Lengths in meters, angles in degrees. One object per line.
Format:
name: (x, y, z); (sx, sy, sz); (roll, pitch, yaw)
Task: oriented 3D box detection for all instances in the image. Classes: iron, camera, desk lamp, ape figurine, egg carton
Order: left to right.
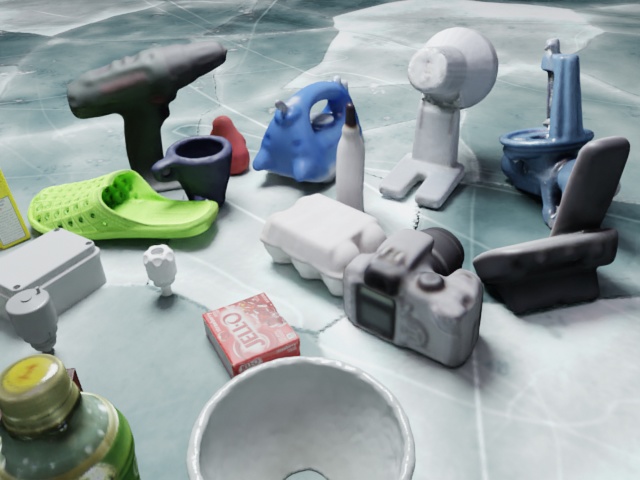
ape figurine: (-0.149, -0.156, 0.914); (0.078, 0.092, 0.075); (-24, 40, -29)
iron: (0.000, -0.192, 0.916); (0.118, 0.141, 0.259); (17, 38, 26)
egg carton: (0.006, 0.002, 0.692); (0.149, 0.069, 0.107); (25, 43, 34)
camera: (0.114, 0.038, 0.606); (0.142, 0.101, 0.137); (22, 41, 31)
desk lamp: (0.175, -0.189, 0.837); (0.117, 0.214, 0.204); (15, 38, 24)

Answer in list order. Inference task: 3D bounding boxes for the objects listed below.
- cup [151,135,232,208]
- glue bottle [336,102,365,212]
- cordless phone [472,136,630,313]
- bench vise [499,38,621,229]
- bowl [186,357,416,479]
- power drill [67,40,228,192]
cup: (-0.175, -0.085, 0.809); (0.118, 0.095, 0.091); (-27, 41, -32)
glue bottle: (0.040, -0.095, 0.742); (0.037, 0.173, 0.078); (1, 34, 5)
cordless phone: (0.249, -0.023, 0.614); (0.148, 0.185, 0.094); (-12, 35, -14)
bench vise: (0.328, -0.139, 0.749); (0.122, 0.220, 0.206); (-21, 38, -25)
bowl: (-0.013, 0.173, 0.437); (0.167, 0.075, 0.167); (-1, 34, 1)
power drill: (-0.241, -0.182, 0.853); (0.230, 0.209, 0.075); (-11, 35, -12)
